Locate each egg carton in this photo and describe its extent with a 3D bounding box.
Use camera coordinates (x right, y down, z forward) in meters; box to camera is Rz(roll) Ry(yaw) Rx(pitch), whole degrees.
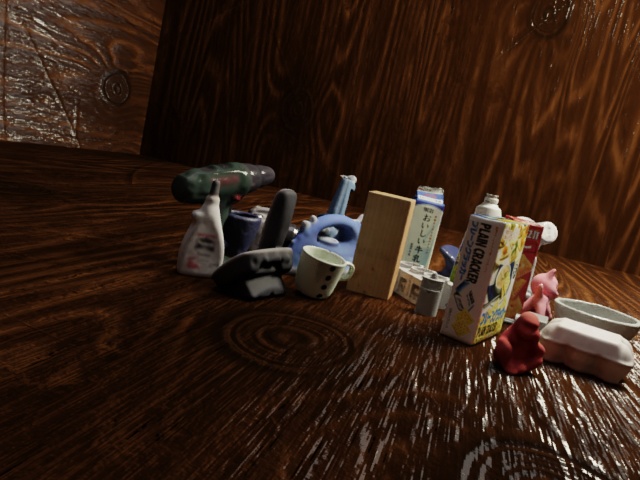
[{"bbox_3d":[0.449,0.184,0.969,0.149,0.069,0.107,17,9,27],"label":"egg carton"}]

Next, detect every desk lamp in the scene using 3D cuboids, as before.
[{"bbox_3d":[0.571,0.046,1.576,0.118,0.213,0.203,11,9,-10],"label":"desk lamp"}]

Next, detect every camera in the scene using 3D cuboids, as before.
[{"bbox_3d":[-0.114,-0.022,1.388,0.137,0.101,0.143,11,8,-8],"label":"camera"}]

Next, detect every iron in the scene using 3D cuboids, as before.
[{"bbox_3d":[0.012,0.005,1.259,0.118,0.141,0.259,20,11,40],"label":"iron"}]

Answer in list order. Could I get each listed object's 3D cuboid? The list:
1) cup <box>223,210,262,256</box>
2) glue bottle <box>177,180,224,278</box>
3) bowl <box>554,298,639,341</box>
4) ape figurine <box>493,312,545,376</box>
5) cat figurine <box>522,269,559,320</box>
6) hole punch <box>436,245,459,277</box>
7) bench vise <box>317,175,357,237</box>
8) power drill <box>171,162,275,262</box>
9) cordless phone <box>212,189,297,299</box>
[{"bbox_3d":[-0.193,-0.015,1.244,0.118,0.095,0.091,12,8,-7],"label":"cup"},{"bbox_3d":[-0.199,-0.021,1.005,0.078,0.173,0.037,8,9,-26],"label":"glue bottle"},{"bbox_3d":[0.550,0.176,1.155,0.167,0.075,0.167,12,8,-2],"label":"bowl"},{"bbox_3d":[0.308,0.155,0.876,0.077,0.092,0.076,13,8,2],"label":"ape figurine"},{"bbox_3d":[0.509,0.120,1.315,0.067,0.118,0.128,17,10,29],"label":"cat figurine"},{"bbox_3d":[0.376,0.068,1.557,0.100,0.091,0.109,19,10,37],"label":"hole punch"},{"bbox_3d":[0.050,-0.056,1.448,0.121,0.220,0.207,13,8,4],"label":"bench vise"},{"bbox_3d":[-0.187,-0.050,1.096,0.075,0.208,0.230,19,10,35],"label":"power drill"},{"bbox_3d":[-0.100,0.000,0.974,0.094,0.185,0.148,16,9,24],"label":"cordless phone"}]
